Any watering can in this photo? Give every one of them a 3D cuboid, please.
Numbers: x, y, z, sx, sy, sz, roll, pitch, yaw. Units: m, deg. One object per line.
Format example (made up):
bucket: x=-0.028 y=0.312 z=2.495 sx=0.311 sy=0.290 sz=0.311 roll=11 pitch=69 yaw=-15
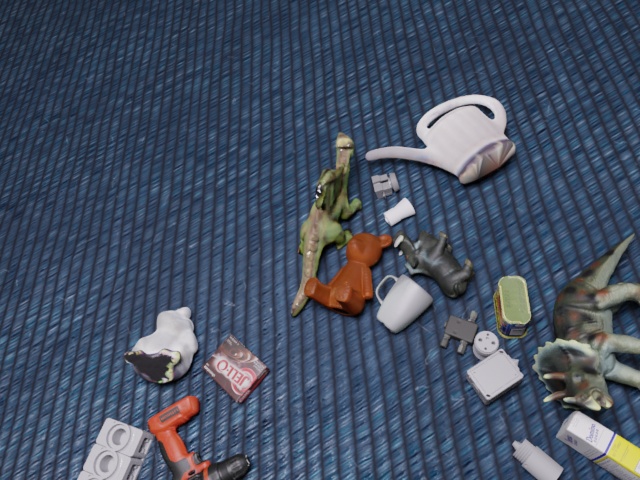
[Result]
watering can: x=0.300 y=-0.217 z=1.208 sx=0.349 sy=0.102 sz=0.228 roll=-30 pitch=59 yaw=-6

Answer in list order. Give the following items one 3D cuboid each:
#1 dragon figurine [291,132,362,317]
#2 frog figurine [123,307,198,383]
dragon figurine: x=0.003 y=-0.056 z=1.109 sx=0.122 sy=0.237 sz=0.418 roll=12 pitch=62 yaw=13
frog figurine: x=-0.330 y=0.224 z=1.114 sx=0.137 sy=0.121 sz=0.162 roll=-18 pitch=23 yaw=12
